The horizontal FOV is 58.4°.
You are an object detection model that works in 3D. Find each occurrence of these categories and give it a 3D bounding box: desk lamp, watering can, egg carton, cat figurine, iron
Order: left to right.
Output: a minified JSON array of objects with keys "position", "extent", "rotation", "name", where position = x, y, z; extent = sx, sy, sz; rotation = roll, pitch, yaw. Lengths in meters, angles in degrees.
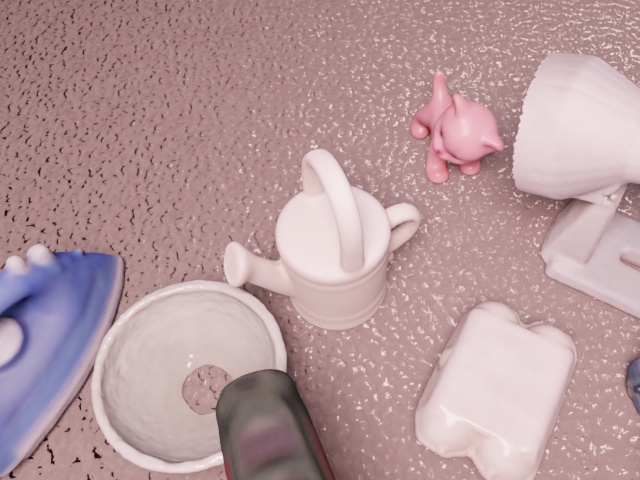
[{"position":[-0.280,0.086,0.504],"extent":[0.118,0.141,0.258],"rotation":[23,64,16],"name":"iron"},{"position":[0.006,0.004,0.502],"extent":[0.173,0.194,0.100],"rotation":[-39,65,-17],"name":"watering can"},{"position":[0.145,-0.124,0.610],"extent":[0.067,0.118,0.127],"rotation":[-13,60,-4],"name":"cat figurine"},{"position":[0.151,0.127,0.494],"extent":[0.107,0.069,0.150],"rotation":[24,64,16],"name":"egg carton"},{"position":[0.264,-0.047,0.503],"extent":[0.202,0.214,0.118],"rotation":[27,65,18],"name":"desk lamp"}]

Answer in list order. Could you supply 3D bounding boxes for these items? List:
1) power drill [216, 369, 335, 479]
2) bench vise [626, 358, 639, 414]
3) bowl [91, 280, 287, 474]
[{"position":[-0.003,0.208,0.377],"extent":[0.075,0.208,0.229],"rotation":[-22,61,-8],"name":"power drill"},{"position":[0.296,0.127,0.397],"extent":[0.121,0.220,0.207],"rotation":[-22,61,-8],"name":"bench vise"},{"position":[-0.108,0.124,0.509],"extent":[0.167,0.075,0.167],"rotation":[-2,60,3],"name":"bowl"}]
